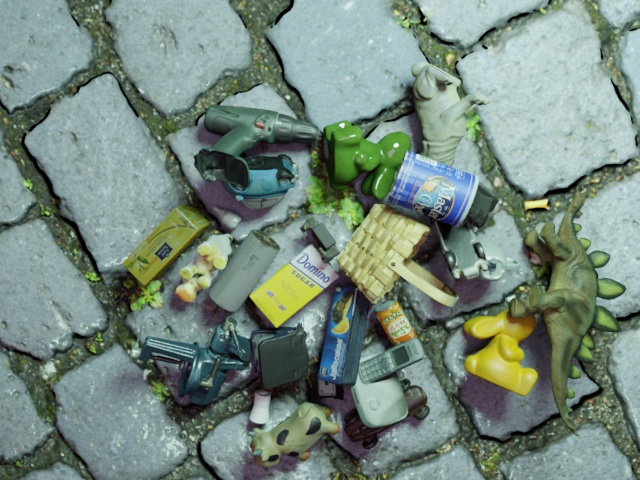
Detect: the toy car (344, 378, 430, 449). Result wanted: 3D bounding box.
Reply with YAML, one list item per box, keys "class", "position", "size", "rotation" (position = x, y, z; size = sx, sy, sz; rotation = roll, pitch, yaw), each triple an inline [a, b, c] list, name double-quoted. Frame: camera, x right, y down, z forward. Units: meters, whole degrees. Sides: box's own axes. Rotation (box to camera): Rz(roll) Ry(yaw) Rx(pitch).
- class: "toy car"
  position: [0.146, 0.388, 1.187]
  size: [0.202, 0.053, 0.089]
  rotation: [-33, 99, 8]

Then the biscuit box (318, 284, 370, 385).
- class: "biscuit box"
  position: [0.052, 0.196, 1.115]
  size: [0.059, 0.062, 0.202]
  rotation: [5, 81, 36]

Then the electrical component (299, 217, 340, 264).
- class: "electrical component"
  position: [-0.002, -0.002, 1.103]
  size: [0.045, 0.078, 0.102]
  rotation: [-34, 87, -10]

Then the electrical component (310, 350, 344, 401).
- class: "electrical component"
  position: [0.014, 0.291, 1.178]
  size: [0.075, 0.048, 0.119]
  rotation: [-6, 99, 4]

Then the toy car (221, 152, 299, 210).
- class: "toy car"
  position: [-0.124, -0.115, 1.096]
  size: [0.162, 0.109, 0.102]
  rotation: [-1, 125, -7]

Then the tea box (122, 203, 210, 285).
- class: "tea box"
  position: [-0.319, 0.007, 1.124]
  size: [0.068, 0.098, 0.169]
  rotation: [44, 102, -4]

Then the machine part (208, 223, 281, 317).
- class: "machine part"
  position: [-0.160, 0.065, 1.133]
  size: [0.079, 0.079, 0.243]
  rotation: [36, 101, -3]

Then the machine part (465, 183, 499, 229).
- class: "machine part"
  position: [0.313, -0.075, 1.053]
  size: [0.084, 0.139, 0.039]
  rotation: [45, 127, -7]

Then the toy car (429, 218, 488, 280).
- class: "toy car"
  position: [0.266, -0.011, 1.053]
  size: [0.074, 0.056, 0.202]
  rotation: [-18, 56, 8]

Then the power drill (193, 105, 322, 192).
- class: "power drill"
  position: [-0.132, -0.187, 1.032]
  size: [0.232, 0.207, 0.085]
  rotation: [16, 140, 8]

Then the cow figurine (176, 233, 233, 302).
- class: "cow figurine"
  position: [-0.247, 0.055, 1.140]
  size: [0.068, 0.098, 0.167]
  rotation: [37, 119, -9]

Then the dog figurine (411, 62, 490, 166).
- class: "dog figurine"
  position: [0.214, -0.227, 1.052]
  size: [0.172, 0.121, 0.190]
  rotation: [43, 117, 21]

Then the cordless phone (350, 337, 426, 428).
- class: "cordless phone"
  position: [0.155, 0.291, 1.101]
  size: [0.184, 0.088, 0.147]
  rotation: [-35, 56, 28]

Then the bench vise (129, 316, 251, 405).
- class: "bench vise"
  position: [-0.276, 0.247, 1.143]
  size: [0.240, 0.129, 0.223]
  rotation: [18, 121, -18]

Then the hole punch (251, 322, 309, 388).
- class: "hole punch"
  position: [-0.089, 0.248, 1.168]
  size: [0.116, 0.092, 0.142]
  rotation: [-8, 98, -25]

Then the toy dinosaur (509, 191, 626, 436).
- class: "toy dinosaur"
  position: [0.488, 0.131, 1.056]
  size: [0.199, 0.105, 0.471]
  rotation: [16, 82, -5]

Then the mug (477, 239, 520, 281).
- class: "mug"
  position: [0.348, 0.049, 1.083]
  size: [0.110, 0.107, 0.080]
  rotation: [12, 102, 4]

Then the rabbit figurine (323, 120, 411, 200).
- class: "rabbit figurine"
  position: [0.103, -0.159, 1.061]
  size: [0.170, 0.121, 0.159]
  rotation: [-8, 104, -10]

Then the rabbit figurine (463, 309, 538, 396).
- class: "rabbit figurine"
  position: [0.380, 0.216, 1.125]
  size: [0.162, 0.122, 0.173]
  rotation: [28, 87, 8]

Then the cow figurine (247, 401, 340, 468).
- class: "cow figurine"
  position: [-0.069, 0.428, 1.172]
  size: [0.195, 0.086, 0.127]
  rotation: [-42, 126, 11]
